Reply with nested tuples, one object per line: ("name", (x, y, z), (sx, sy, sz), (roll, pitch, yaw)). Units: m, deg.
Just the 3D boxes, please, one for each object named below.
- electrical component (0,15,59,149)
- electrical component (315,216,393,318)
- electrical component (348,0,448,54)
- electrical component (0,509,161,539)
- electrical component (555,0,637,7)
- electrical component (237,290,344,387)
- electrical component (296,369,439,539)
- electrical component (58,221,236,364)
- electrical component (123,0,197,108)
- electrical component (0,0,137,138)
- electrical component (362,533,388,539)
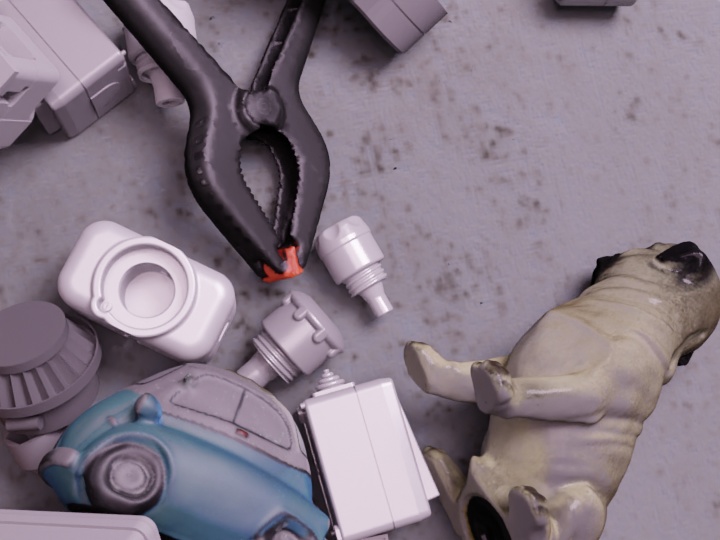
("electrical component", (-0.268, -0.081, 0.593), (0.186, 0.060, 0.105), (-43, 86, 14))
("electrical component", (0.000, 0.000, 0.649), (0.035, 0.035, 0.061), (-29, 87, -10))
("electrical component", (0.008, -0.201, 0.640), (0.074, 0.052, 0.138), (-41, 121, 13))
("electrical component", (-0.145, 0.177, 0.527), (0.109, 0.056, 0.108), (-3, 114, 21))
("electrical component", (0.150, -0.196, 0.688), (0.047, 0.055, 0.055), (-4, 81, -3))
("electrical component", (-0.044, 0.046, 0.633), (0.062, 0.048, 0.048), (-41, 86, -3))
("electrical component", (0.002, 0.101, 0.618), (0.061, 0.061, 0.096), (-15, 82, -8))
("electrical component", (-0.122, 0.014, 0.622), (0.095, 0.059, 0.053), (26, 79, -1))
("electrical component", (-0.120, -0.131, 0.655), (0.043, 0.043, 0.062), (-8, 82, -7))
("electrical component", (-0.189, -0.134, 0.640), (0.061, 0.061, 0.096), (-41, 86, -11))
("electrical component", (0.004, 0.193, 0.601), (0.042, 0.064, 0.081), (-10, 82, -6))
